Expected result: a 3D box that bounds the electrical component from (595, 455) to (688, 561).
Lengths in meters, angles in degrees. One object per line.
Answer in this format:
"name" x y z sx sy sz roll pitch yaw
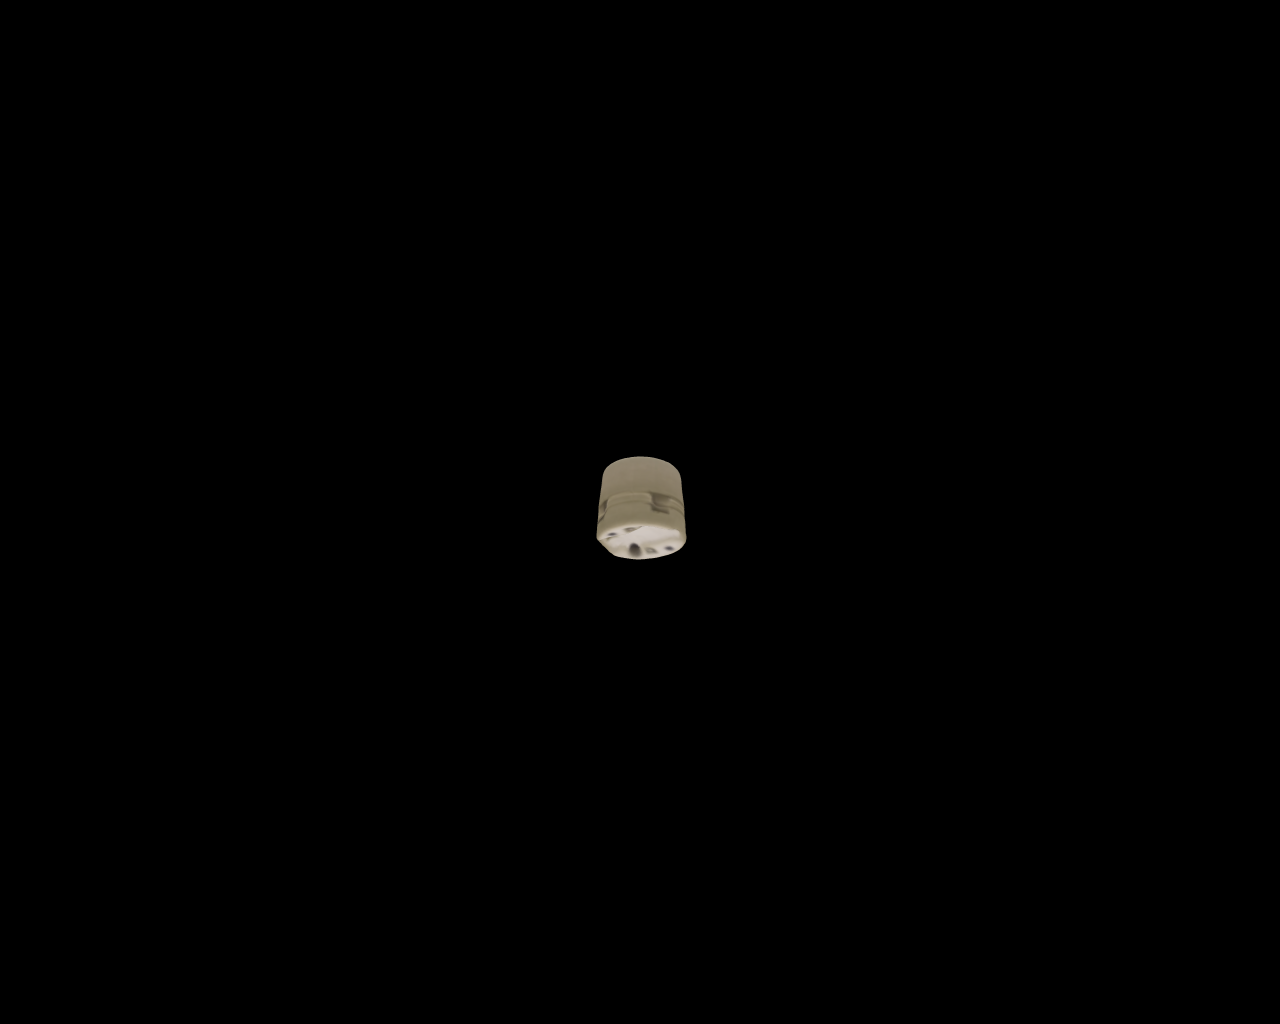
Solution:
"electrical component" 0.001 -0.003 0.650 0.055 0.047 0.055 0 -27 0
